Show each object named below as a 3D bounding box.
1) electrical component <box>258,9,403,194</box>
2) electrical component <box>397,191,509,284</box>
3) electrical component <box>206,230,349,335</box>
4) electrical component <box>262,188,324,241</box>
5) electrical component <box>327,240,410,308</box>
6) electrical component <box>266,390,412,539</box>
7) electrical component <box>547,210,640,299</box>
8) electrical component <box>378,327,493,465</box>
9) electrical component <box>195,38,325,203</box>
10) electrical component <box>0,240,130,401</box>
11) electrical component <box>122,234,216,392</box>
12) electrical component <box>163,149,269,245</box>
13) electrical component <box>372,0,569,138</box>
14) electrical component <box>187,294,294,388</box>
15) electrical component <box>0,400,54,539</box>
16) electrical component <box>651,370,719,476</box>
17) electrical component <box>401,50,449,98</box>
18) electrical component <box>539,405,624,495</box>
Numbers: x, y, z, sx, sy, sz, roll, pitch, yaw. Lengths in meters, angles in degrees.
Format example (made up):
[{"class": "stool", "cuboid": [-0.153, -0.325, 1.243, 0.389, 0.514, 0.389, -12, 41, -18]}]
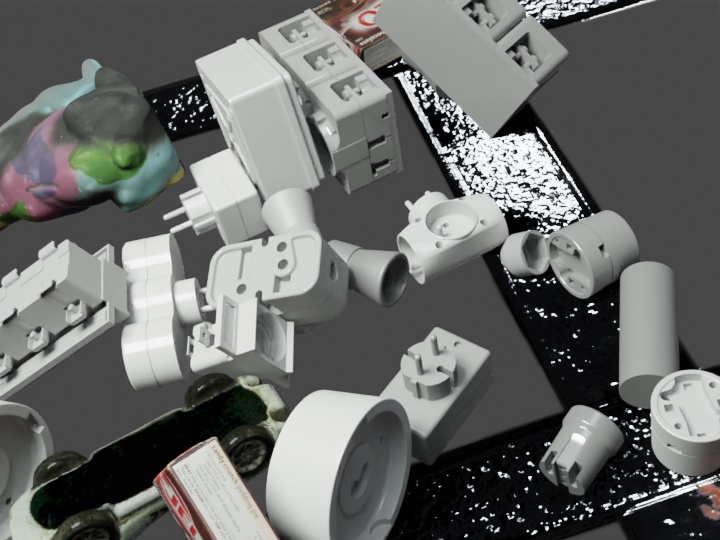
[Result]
[{"class": "electrical component", "cuboid": [-0.030, -0.147, 0.942, 0.062, 0.089, 0.150, -27, 49, -14]}, {"class": "electrical component", "cuboid": [0.064, -0.036, 0.854, 0.077, 0.044, 0.079, -26, 49, -12]}, {"class": "electrical component", "cuboid": [-0.059, 0.012, 0.808, 0.095, 0.059, 0.053, -10, 58, 24]}, {"class": "electrical component", "cuboid": [-0.050, -0.029, 0.874, 0.044, 0.044, 0.065, -20, 52, -7]}, {"class": "electrical component", "cuboid": [0.000, 0.000, 0.838, 0.065, 0.044, 0.044, 17, 54, 30]}, {"class": "electrical component", "cuboid": [-0.018, 0.128, 0.684, 0.060, 0.108, 0.108, 10, 51, 28]}, {"class": "electrical component", "cuboid": [0.176, -0.013, 0.806, 0.047, 0.055, 0.055, -26, 49, -17]}, {"class": "electrical component", "cuboid": [0.049, 0.075, 0.737, 0.047, 0.075, 0.083, 24, 57, 29]}, {"class": "electrical component", "cuboid": [-0.085, -0.125, 0.908, 0.056, 0.108, 0.108, -26, 35, -10]}, {"class": "electrical component", "cuboid": [-0.239, 0.034, 0.805, 0.121, 0.063, 0.078, -33, 44, 20]}, {"class": "electrical component", "cuboid": [-0.141, 0.028, 0.832, 0.074, 0.052, 0.138, -12, 48, 0]}, {"class": "electrical component", "cuboid": [-0.127, -0.053, 0.906, 0.077, 0.047, 0.065, -25, 49, -10]}, {"class": "electrical component", "cuboid": [0.096, -0.202, 0.925, 0.150, 0.089, 0.062, 45, 63, 3]}, {"class": "electrical component", "cuboid": [-0.087, 0.056, 0.784, 0.064, 0.081, 0.042, -19, 54, 29]}, {"class": "electrical component", "cuboid": [-0.268, 0.136, 0.727, 0.060, 0.108, 0.108, 12, 51, 29]}, {"class": "electrical component", "cuboid": [0.217, 0.101, 0.699, 0.055, 0.047, 0.055, -6, 48, 6]}, {"class": "electrical component", "cuboid": [0.071, -0.190, 0.995, 0.044, 0.044, 0.065, -24, 53, -11]}, {"class": "electrical component", "cuboid": [0.144, 0.118, 0.704, 0.040, 0.040, 0.046, 26, 64, 30]}]
